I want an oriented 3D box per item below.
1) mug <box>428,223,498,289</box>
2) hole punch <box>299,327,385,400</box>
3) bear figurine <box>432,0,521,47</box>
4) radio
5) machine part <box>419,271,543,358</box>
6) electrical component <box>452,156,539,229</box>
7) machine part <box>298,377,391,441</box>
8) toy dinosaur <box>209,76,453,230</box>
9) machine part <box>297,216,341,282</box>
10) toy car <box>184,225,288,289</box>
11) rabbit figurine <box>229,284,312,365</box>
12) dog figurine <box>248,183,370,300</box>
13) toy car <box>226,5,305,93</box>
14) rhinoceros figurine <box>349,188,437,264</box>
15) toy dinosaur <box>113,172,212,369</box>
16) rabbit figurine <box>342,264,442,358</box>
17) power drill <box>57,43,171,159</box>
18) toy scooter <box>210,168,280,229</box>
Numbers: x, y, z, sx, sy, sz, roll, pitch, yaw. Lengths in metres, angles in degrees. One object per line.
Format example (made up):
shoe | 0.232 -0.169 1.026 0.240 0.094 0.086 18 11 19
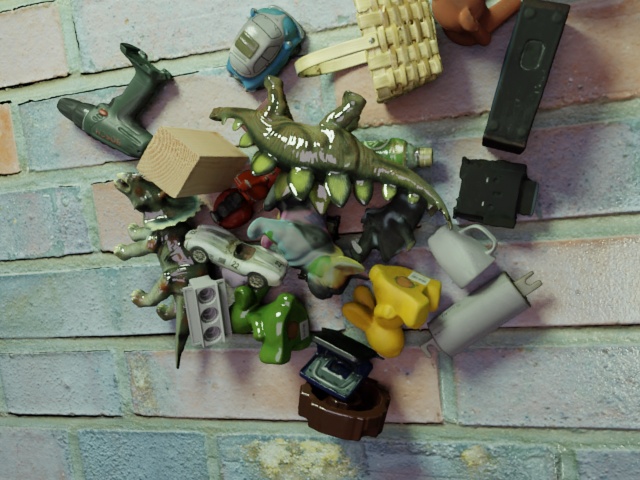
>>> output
mug | 0.249 0.015 0.943 0.107 0.081 0.109 46 131 13
hole punch | 0.036 0.229 1.008 0.142 0.115 0.092 20 98 26
bear figurine | 0.235 -0.375 0.834 0.120 0.196 0.132 46 105 8
radio | 0.325 -0.257 0.859 0.073 0.131 0.229 15 102 14
machine part | 0.281 0.132 0.957 0.243 0.079 0.079 -38 87 18
electrical component | 0.304 -0.082 0.930 0.134 0.058 0.114 9 102 14
machine part | 0.044 0.305 1.002 0.180 0.179 0.056 12 102 13
toy dinosaur | 0.009 -0.145 0.903 0.472 0.105 0.198 17 82 17
machine part | -0.007 0.016 1.035 0.084 0.039 0.138 9 87 6
toy car | -0.158 0.028 1.013 0.202 0.073 0.056 24 125 1
rabbit figurine | -0.121 0.152 1.048 0.170 0.121 0.158 5 115 33
dog figurine | -0.002 -0.003 0.958 0.219 0.108 0.191 25 78 16
toy car | -0.114 -0.354 0.982 0.109 0.103 0.161 46 105 6
rhinoceros figurine | 0.132 -0.028 0.977 0.112 0.073 0.190 40 106 5
toy dinosaur | -0.289 0.048 1.087 0.192 0.131 0.404 -20 99 17
rabbit figurine | 0.124 0.140 0.986 0.163 0.122 0.173 18 121 15
power drill | -0.409 -0.287 1.085 0.232 0.086 0.207 37 102 6
toy scooter | -0.144 -0.081 1.013 0.184 0.135 0.075 -37 88 18
